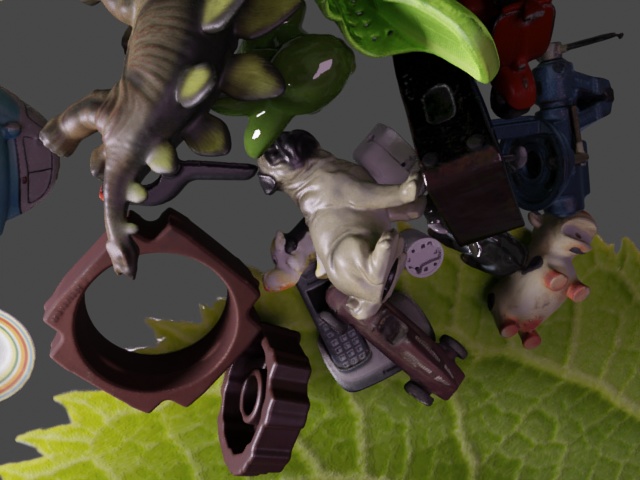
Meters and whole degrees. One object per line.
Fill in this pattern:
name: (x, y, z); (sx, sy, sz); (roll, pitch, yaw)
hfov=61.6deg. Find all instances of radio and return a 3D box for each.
radio: (0.134, -0.122, 0.551); (0.073, 0.230, 0.131); (-21, 147, 20)

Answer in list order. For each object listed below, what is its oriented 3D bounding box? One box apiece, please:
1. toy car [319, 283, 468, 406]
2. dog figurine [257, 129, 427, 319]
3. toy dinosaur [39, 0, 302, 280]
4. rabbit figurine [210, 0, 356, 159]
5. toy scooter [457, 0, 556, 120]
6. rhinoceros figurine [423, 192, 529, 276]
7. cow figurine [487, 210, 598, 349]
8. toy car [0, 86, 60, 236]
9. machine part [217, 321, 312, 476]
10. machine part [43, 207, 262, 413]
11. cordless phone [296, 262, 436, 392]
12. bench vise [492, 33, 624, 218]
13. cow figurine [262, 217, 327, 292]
toy car: (0.093, 0.116, 0.655); (0.202, 0.053, 0.089); (41, 77, 2)
dog figurine: (0.003, -0.022, 0.586); (0.121, 0.191, 0.172); (70, 41, -63)
toy dinosaur: (-0.119, -0.197, 0.476); (0.105, 0.199, 0.471); (22, 74, -64)
rabbit figurine: (-0.037, -0.166, 0.528); (0.159, 0.170, 0.121); (-41, 115, -1)
toy scooter: (0.193, -0.230, 0.563); (0.075, 0.135, 0.184); (-14, 72, 2)
rhinoceros figurine: (0.194, -0.010, 0.692); (0.190, 0.112, 0.073); (34, 99, -33)
cow figurine: (0.311, 0.041, 0.753); (0.085, 0.127, 0.194); (21, 116, -22)
toy car: (-0.306, -0.080, 0.516); (0.103, 0.109, 0.161); (-10, 122, -33)
machine part: (-0.070, 0.190, 0.651); (0.056, 0.179, 0.179); (17, 103, -24)
machine part: (-0.186, 0.080, 0.619); (0.201, 0.087, 0.201); (-46, 115, 4)
cordless phone: (0.053, 0.091, 0.709); (0.147, 0.089, 0.184); (-27, 97, -7)
bench vise: (0.253, -0.130, 0.664); (0.241, 0.129, 0.223); (-10, 110, -18)
cow figurine: (-0.002, -0.002, 0.652); (0.167, 0.068, 0.098); (-22, 85, -11)
